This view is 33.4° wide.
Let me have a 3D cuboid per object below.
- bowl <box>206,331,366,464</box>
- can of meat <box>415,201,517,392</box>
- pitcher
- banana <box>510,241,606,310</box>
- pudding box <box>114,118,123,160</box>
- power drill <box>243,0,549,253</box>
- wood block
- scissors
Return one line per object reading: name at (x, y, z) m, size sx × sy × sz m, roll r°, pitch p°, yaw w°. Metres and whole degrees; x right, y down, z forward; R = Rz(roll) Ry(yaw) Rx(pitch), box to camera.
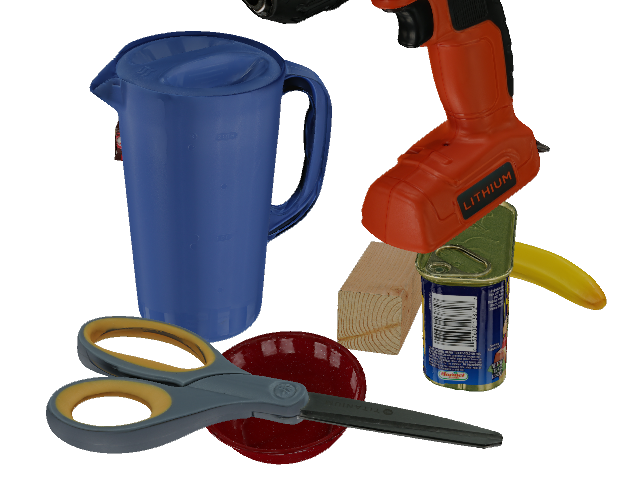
bowl at (-0.034, 0.160, 1.021) m, size 0.162 × 0.055 × 0.162 m, roll -4°, pitch 37°, yaw 3°
can of meat at (0.093, 0.033, 0.671) m, size 0.057 × 0.084 × 0.102 m, roll 3°, pitch 30°, yaw 11°
pitcher at (-0.088, -0.040, 0.878) m, size 0.149 × 0.243 × 0.144 m, roll 21°, pitch 36°, yaw 26°
banana at (0.202, 0.031, 1.098) m, size 0.198 × 0.037 × 0.069 m, roll 10°, pitch 47°, yaw 26°
pudding box at (-0.151, -0.113, 1.056) m, size 0.090 × 0.039 × 0.113 m, roll 7°, pitch 28°, yaw -5°
power drill at (0.047, -0.090, 0.517) m, size 0.184 × 0.187 × 0.057 m, roll -33°, pitch 42°, yaw -29°
wood block at (0.093, 0.080, 1.553) m, size 0.091 × 0.090 × 0.206 m, roll 6°, pitch 21°, yaw 13°
scissors at (-0.031, 0.078, 0.464) m, size 0.202 × 0.016 × 0.096 m, roll 17°, pitch 33°, yaw 22°
